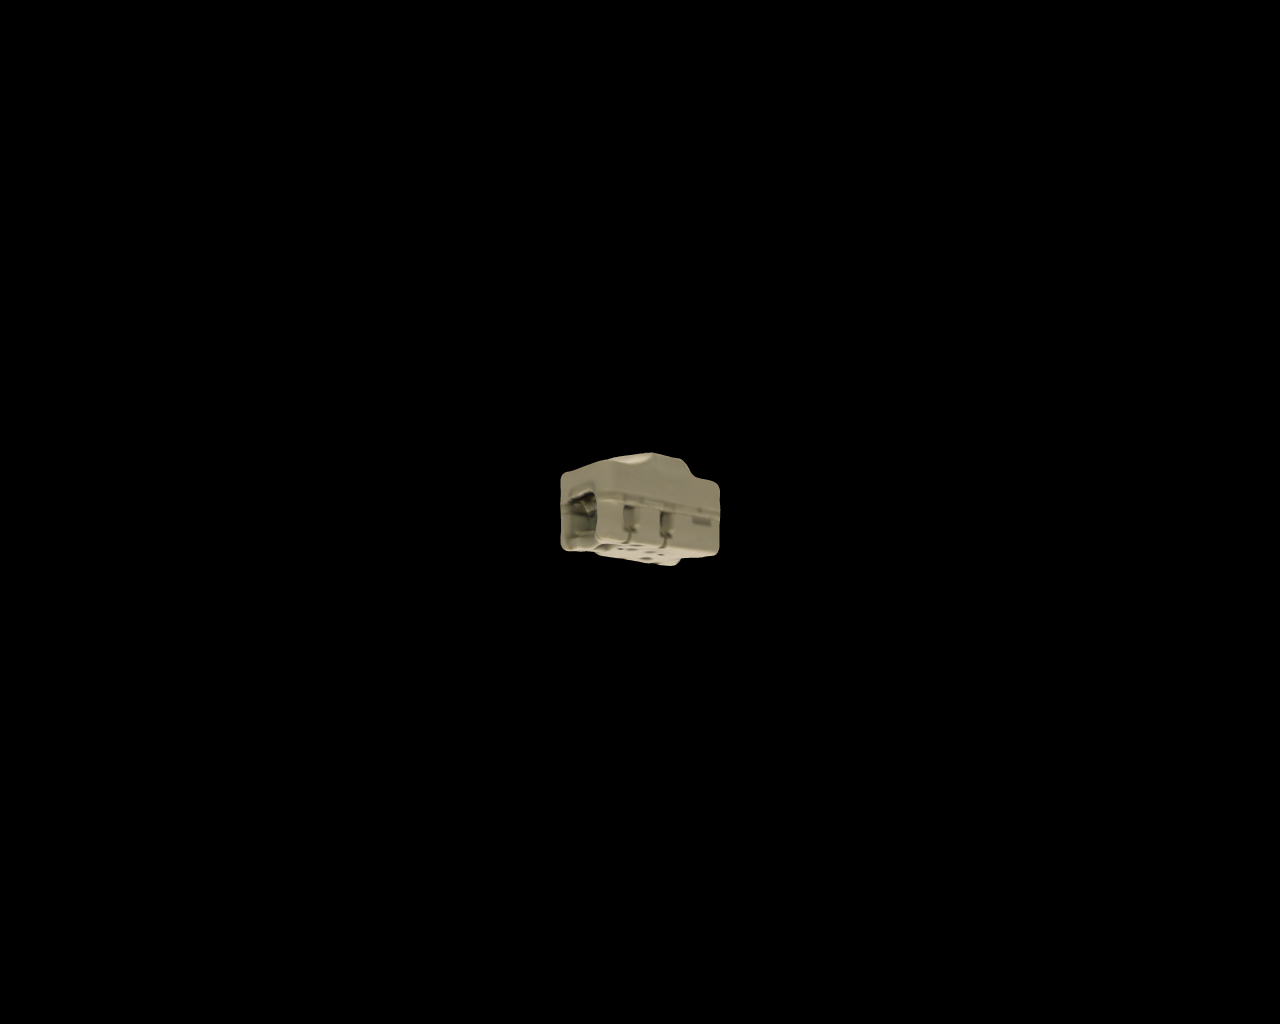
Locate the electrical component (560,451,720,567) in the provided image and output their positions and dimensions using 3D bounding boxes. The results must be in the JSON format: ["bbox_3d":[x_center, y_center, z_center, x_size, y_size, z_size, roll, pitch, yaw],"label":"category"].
[{"bbox_3d":[0.001,-0.003,0.650,0.089,0.056,0.050,11,-17,-37],"label":"electrical component"}]
